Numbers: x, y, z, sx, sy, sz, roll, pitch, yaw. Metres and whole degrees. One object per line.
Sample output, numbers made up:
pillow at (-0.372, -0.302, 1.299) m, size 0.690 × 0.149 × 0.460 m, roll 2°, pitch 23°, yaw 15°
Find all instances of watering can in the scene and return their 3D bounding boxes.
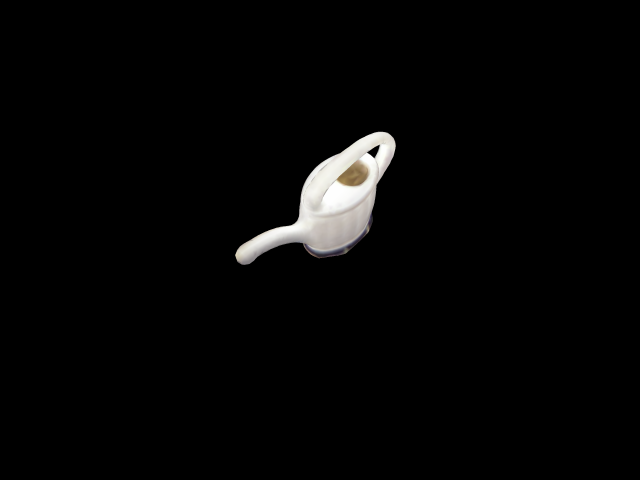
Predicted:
watering can at (0.003, -0.043, 0.850) m, size 0.105 × 0.352 × 0.219 m, roll 39°, pitch -23°, yaw 20°
